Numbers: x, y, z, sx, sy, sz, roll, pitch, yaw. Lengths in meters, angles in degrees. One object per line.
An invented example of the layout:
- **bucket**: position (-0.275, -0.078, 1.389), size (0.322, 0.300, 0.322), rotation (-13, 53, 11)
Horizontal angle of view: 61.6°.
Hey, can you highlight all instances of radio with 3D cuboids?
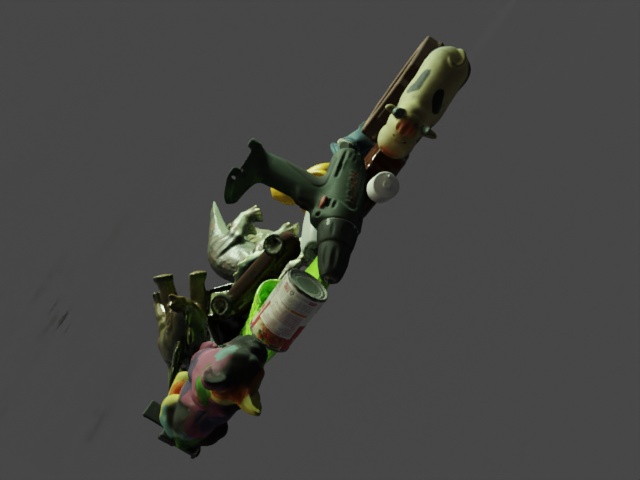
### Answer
- **radio**: position (-0.184, 0.150, 1.204), size (0.131, 0.073, 0.230), rotation (-18, 13, -7)

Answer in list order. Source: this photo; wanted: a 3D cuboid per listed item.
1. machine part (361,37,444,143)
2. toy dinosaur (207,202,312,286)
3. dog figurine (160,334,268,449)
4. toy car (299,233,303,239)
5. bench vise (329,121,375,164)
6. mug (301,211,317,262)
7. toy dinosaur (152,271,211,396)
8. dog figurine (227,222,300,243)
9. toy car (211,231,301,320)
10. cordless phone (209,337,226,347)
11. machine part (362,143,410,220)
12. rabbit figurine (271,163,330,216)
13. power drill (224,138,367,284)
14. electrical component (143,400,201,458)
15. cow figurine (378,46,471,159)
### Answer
- **machine part**: position (0.182, -0.292, 1.094), size (0.201, 0.087, 0.201), rotation (-50, 9, 48)
- **toy dinosaur**: position (-0.162, 0.032, 1.134), size (0.192, 0.405, 0.131), rotation (-39, -49, -31)
- **dog figurine**: position (-0.144, 0.215, 0.739), size (0.191, 0.108, 0.219), rotation (-56, 8, -12)
- **toy car**: position (-0.003, -0.034, 1.287), size (0.073, 0.056, 0.202), rotation (-50, 6, 41)
- **bench vise**: position (0.048, -0.175, 1.270), size (0.240, 0.129, 0.223), rotation (-35, 4, 19)
- **mug**: position (-0.002, -0.003, 0.983), size (0.109, 0.081, 0.107), rotation (-59, 9, 38)
- **toy dinosaur**: position (-0.250, 0.185, 0.984), size (0.471, 0.105, 0.198), rotation (116, 148, -68)
- **dog figurine**: position (-0.149, 0.033, 1.284), size (0.172, 0.191, 0.121), rotation (-77, -13, -50)
- **toy car**: position (-0.107, 0.068, 0.923), size (0.202, 0.053, 0.089), rotation (-49, -15, 4)
- **cordless phone**: position (-0.255, 0.225, 1.232), size (0.088, 0.184, 0.147), rotation (-58, 4, 25)
- **machine part**: position (0.090, -0.111, 0.944), size (0.179, 0.056, 0.179), rotation (-53, 5, 6)
- **rabbit figurine**: position (-0.020, -0.085, 1.135), size (0.162, 0.173, 0.122), rotation (-57, 0, 29)
- **power drill**: position (-0.033, -0.060, 0.796), size (0.086, 0.207, 0.232), rotation (95, -166, -56)
- **electrical component**: position (-0.247, 0.317, 0.937), size (0.075, 0.119, 0.047), rotation (-56, 4, -36)
- **cow figurine**: position (0.157, -0.204, 0.808), size (0.195, 0.085, 0.127), rotation (-55, -1, -4)
